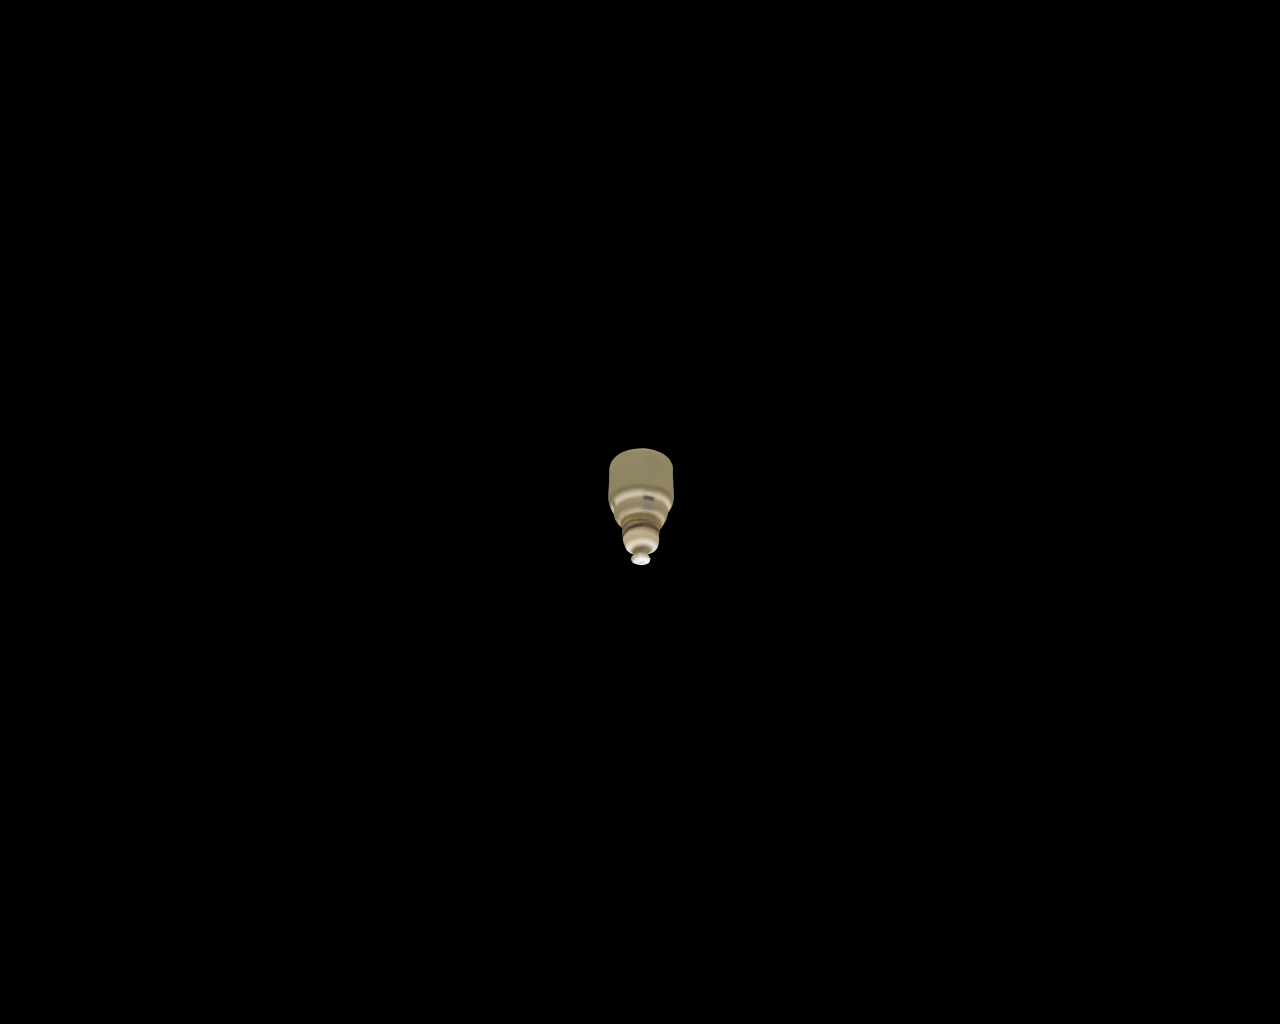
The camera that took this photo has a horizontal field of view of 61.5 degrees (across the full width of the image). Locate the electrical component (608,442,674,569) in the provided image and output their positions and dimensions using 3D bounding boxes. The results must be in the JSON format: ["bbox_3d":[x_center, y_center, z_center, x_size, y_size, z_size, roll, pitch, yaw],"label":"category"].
[{"bbox_3d":[0.001,-0.003,0.650,0.040,0.078,0.040,0,-33,0],"label":"electrical component"}]
